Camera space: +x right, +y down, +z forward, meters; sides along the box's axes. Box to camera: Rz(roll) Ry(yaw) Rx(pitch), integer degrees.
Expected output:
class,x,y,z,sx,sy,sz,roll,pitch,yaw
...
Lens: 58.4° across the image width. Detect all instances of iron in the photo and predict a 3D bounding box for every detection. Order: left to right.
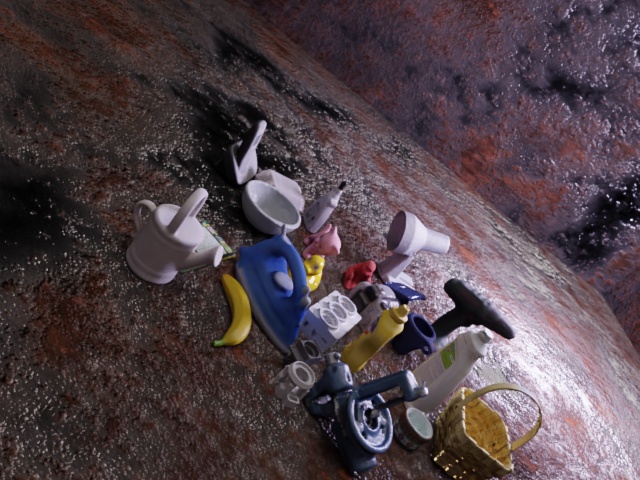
class,x,y,z,sx,sy,sz,roll,pitch,yaw
iron,-0.075,0.093,1.191,0.119,0.141,0.257,15,37,-45

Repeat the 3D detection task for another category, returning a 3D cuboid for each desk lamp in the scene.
class,x,y,z,sx,sy,sz,roll,pitch,yaw
desk lamp,0.261,0.037,1.675,0.204,0.213,0.118,30,28,-24

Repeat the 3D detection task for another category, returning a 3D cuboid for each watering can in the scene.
class,x,y,z,sx,sy,sz,roll,pitch,yaw
watering can,-0.255,-0.014,1.038,0.173,0.193,0.101,30,28,-24

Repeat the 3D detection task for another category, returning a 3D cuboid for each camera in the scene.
class,x,y,z,sx,sy,sz,roll,pitch,yaw
camera,0.158,0.174,1.446,0.137,0.100,0.143,13,38,-46

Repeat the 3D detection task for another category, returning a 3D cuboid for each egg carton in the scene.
class,x,y,z,sx,sy,sz,roll,pitch,yaw
egg carton,-0.111,-0.129,1.569,0.151,0.069,0.107,23,32,-35

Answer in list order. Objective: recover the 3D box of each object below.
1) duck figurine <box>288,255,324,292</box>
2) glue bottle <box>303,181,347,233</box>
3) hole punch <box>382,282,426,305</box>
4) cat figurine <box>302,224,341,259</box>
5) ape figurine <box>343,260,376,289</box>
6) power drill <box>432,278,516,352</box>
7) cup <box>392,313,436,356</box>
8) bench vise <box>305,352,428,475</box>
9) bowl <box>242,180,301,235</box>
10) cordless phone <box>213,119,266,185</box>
class,x,y,z,sx,sy,sz,roll,pitch,yaw
duck figurine,-0.022,0.072,1.364,0.077,0.086,0.105,52,27,20
glue bottle,0.019,-0.100,1.589,0.037,0.173,0.078,26,30,-31
hole punch,0.221,0.152,1.582,0.109,0.091,0.101,5,44,-52
cat figurine,0.014,0.005,1.482,0.067,0.117,0.127,33,27,-19
ape figurine,0.110,0.089,1.519,0.078,0.092,0.076,37,26,-11
power drill,0.394,0.229,1.573,0.076,0.208,0.229,4,45,-53
cup,0.233,0.255,1.435,0.092,0.094,0.117,20,33,-38
bench vise,0.077,0.281,1.023,0.207,0.219,0.122,48,26,12
bowl,-0.134,-0.068,1.434,0.168,0.074,0.167,33,27,-19
cordless phone,-0.181,-0.243,1.510,0.094,0.185,0.148,40,25,-4
